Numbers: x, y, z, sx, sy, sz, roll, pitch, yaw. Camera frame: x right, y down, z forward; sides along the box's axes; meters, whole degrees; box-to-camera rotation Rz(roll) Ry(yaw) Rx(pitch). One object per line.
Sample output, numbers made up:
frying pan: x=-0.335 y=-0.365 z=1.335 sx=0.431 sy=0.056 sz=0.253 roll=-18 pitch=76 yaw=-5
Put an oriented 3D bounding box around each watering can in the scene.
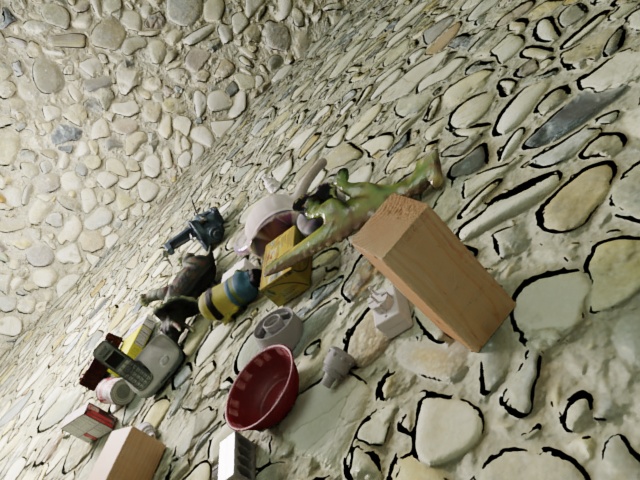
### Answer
watering can: x=-0.094 y=-0.075 z=1.341 sx=0.102 sy=0.347 sz=0.228 roll=45 pitch=5 yaw=-26

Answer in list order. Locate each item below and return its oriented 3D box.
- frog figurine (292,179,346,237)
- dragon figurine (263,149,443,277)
frog figurine: x=0.004 y=-0.061 z=1.211 sx=0.123 sy=0.139 sz=0.157 roll=32 pitch=-14 yaw=9
dragon figurine: x=0.084 y=-0.031 z=1.008 sx=0.120 sy=0.413 sz=0.245 roll=51 pitch=-12 yaw=-33
